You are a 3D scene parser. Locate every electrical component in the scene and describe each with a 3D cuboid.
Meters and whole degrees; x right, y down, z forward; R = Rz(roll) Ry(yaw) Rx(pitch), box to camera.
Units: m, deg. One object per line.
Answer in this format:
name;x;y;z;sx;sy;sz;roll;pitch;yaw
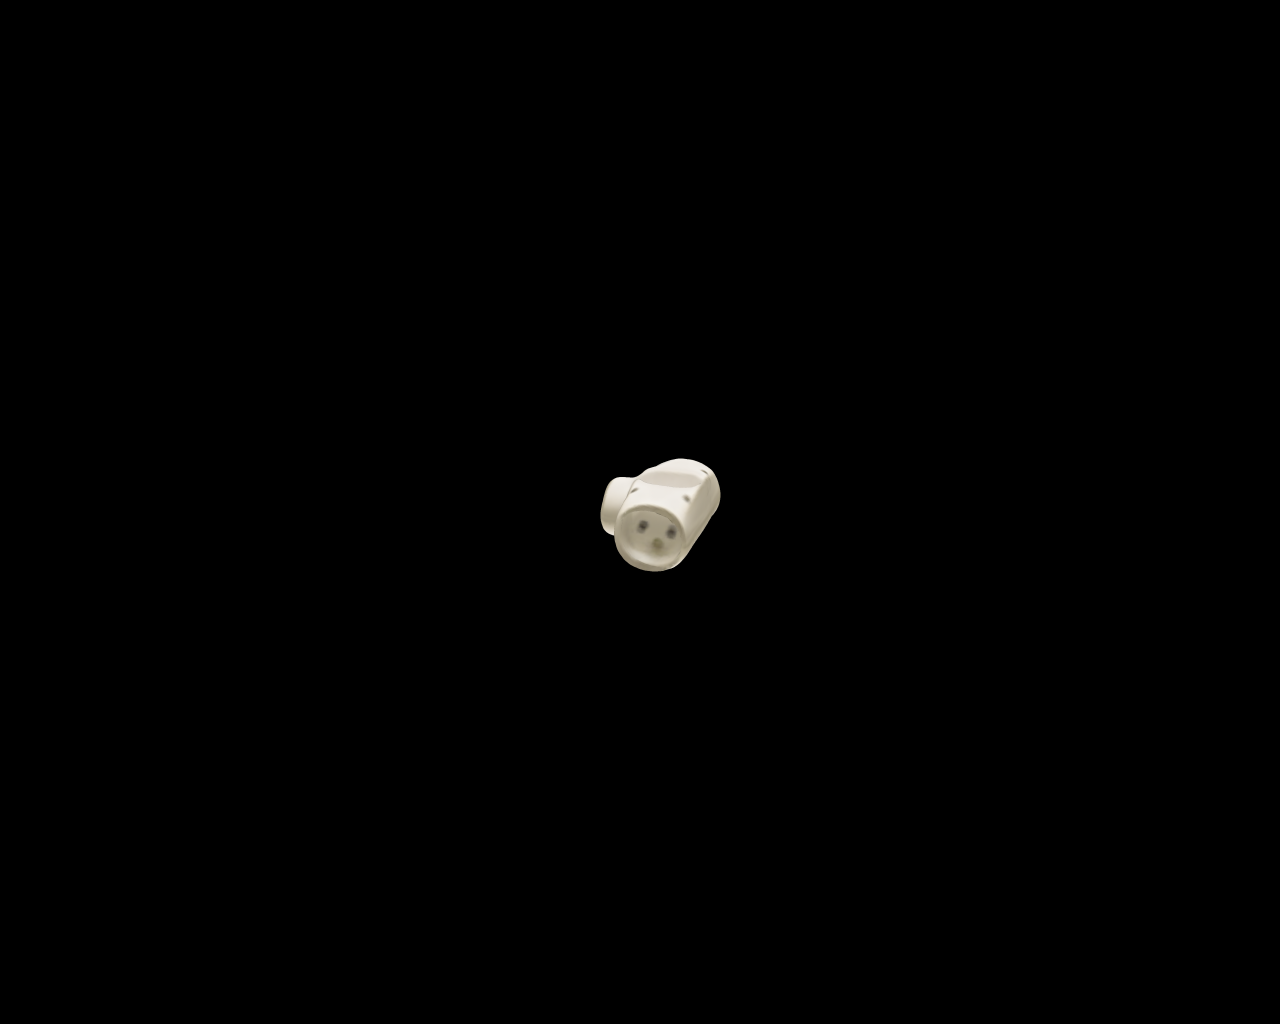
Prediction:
electrical component;0.001;-0.003;0.650;0.079;0.043;0.077;8;26;18
